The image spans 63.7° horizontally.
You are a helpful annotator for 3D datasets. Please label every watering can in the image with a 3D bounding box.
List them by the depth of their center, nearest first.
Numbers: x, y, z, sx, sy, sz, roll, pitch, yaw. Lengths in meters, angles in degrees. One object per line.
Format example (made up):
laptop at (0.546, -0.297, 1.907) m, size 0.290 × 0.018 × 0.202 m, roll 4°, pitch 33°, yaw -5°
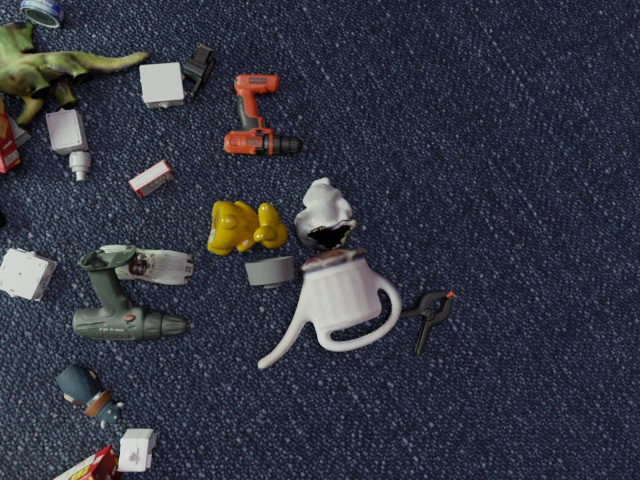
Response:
watering can at (0.011, 0.143, 1.141) m, size 0.349 × 0.103 × 0.226 m, roll -15°, pitch 83°, yaw -12°

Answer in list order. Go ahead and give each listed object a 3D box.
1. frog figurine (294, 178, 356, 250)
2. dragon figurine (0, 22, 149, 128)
frog figurine at (0.004, -0.060, 1.189) m, size 0.137 × 0.120 × 0.163 m, roll -24°, pitch 50°, yaw 0°
dragon figurine at (-0.614, -0.397, 1.127) m, size 0.416 × 0.120 × 0.244 m, roll -38°, pitch 82°, yaw -31°
